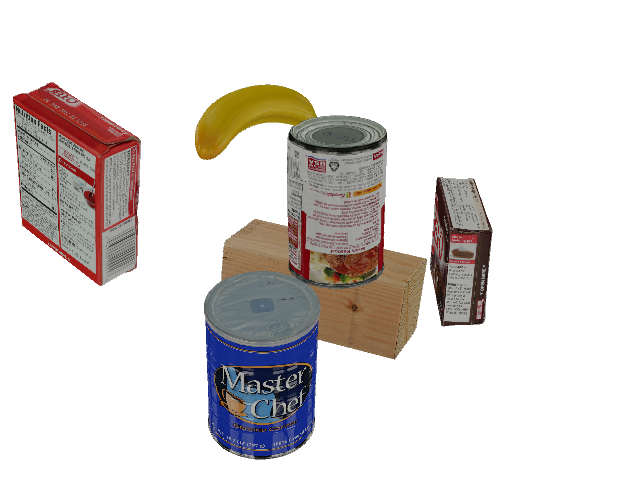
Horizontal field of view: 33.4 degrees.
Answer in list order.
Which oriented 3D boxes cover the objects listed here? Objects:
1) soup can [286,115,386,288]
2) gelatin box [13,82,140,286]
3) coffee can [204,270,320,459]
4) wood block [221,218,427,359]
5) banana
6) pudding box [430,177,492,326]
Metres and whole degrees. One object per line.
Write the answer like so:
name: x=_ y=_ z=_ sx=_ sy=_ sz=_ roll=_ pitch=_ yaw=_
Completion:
soup can: x=0.011 y=-0.027 z=0.732 sx=0.068 sy=0.102 sz=0.068 roll=0 pitch=25 yaw=0
gelatin box: x=-0.132 y=-0.031 z=0.583 sx=0.073 sy=0.089 sz=0.030 roll=32 pitch=42 yaw=29
coffee can: x=-0.054 y=0.114 z=0.976 sx=0.103 sy=0.140 sz=0.103 roll=1 pitch=34 yaw=-1
wood block: x=0.001 y=0.051 z=1.177 sx=0.206 sy=0.091 sz=0.090 roll=14 pitch=23 yaw=17
banana: x=-0.062 y=-0.119 z=1.026 sx=0.070 sy=0.037 sz=0.197 roll=42 pitch=34 yaw=23
pudding box: x=0.117 y=0.008 z=0.902 sx=0.039 sy=0.090 sz=0.113 roll=0 pitch=25 yaw=-2
